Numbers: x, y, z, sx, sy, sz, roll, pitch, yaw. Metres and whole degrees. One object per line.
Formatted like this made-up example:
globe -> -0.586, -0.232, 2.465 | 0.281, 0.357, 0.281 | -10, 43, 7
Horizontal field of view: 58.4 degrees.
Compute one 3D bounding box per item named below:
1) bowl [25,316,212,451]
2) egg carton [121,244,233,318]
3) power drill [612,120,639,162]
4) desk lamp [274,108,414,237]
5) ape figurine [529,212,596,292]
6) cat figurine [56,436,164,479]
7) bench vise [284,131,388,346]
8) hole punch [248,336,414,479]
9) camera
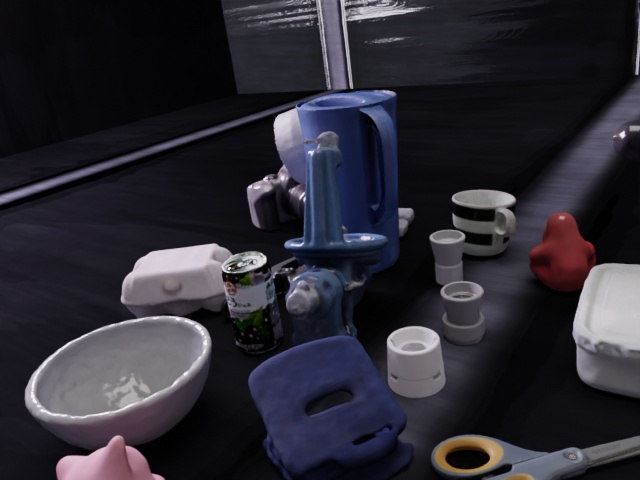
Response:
bowl -> -0.178, 0.143, 0.539 | 0.167, 0.075, 0.167 | -7, 21, 3
egg carton -> -0.186, 0.056, 0.769 | 0.150, 0.069, 0.107 | -7, 21, 1
power drill -> 0.412, -0.026, 0.576 | 0.229, 0.209, 0.075 | -5, 22, 8
desk lamp -> 0.040, -0.117, 0.931 | 0.202, 0.214, 0.118 | 0, 23, 18
ape figurine -> 0.292, 0.010, 0.687 | 0.077, 0.092, 0.076 | -1, 22, 16
cat figurine -> -0.119, 0.183, 0.358 | 0.067, 0.118, 0.127 | -21, 25, -30
bench vise -> 0.018, 0.001, 0.631 | 0.121, 0.220, 0.207 | -7, 21, 2
hole punch -> 0.009, 0.140, 0.458 | 0.109, 0.091, 0.100 | -17, 23, -22
camera -> -0.044, -0.077, 1.014 | 0.143, 0.101, 0.136 | -17, 23, -21
